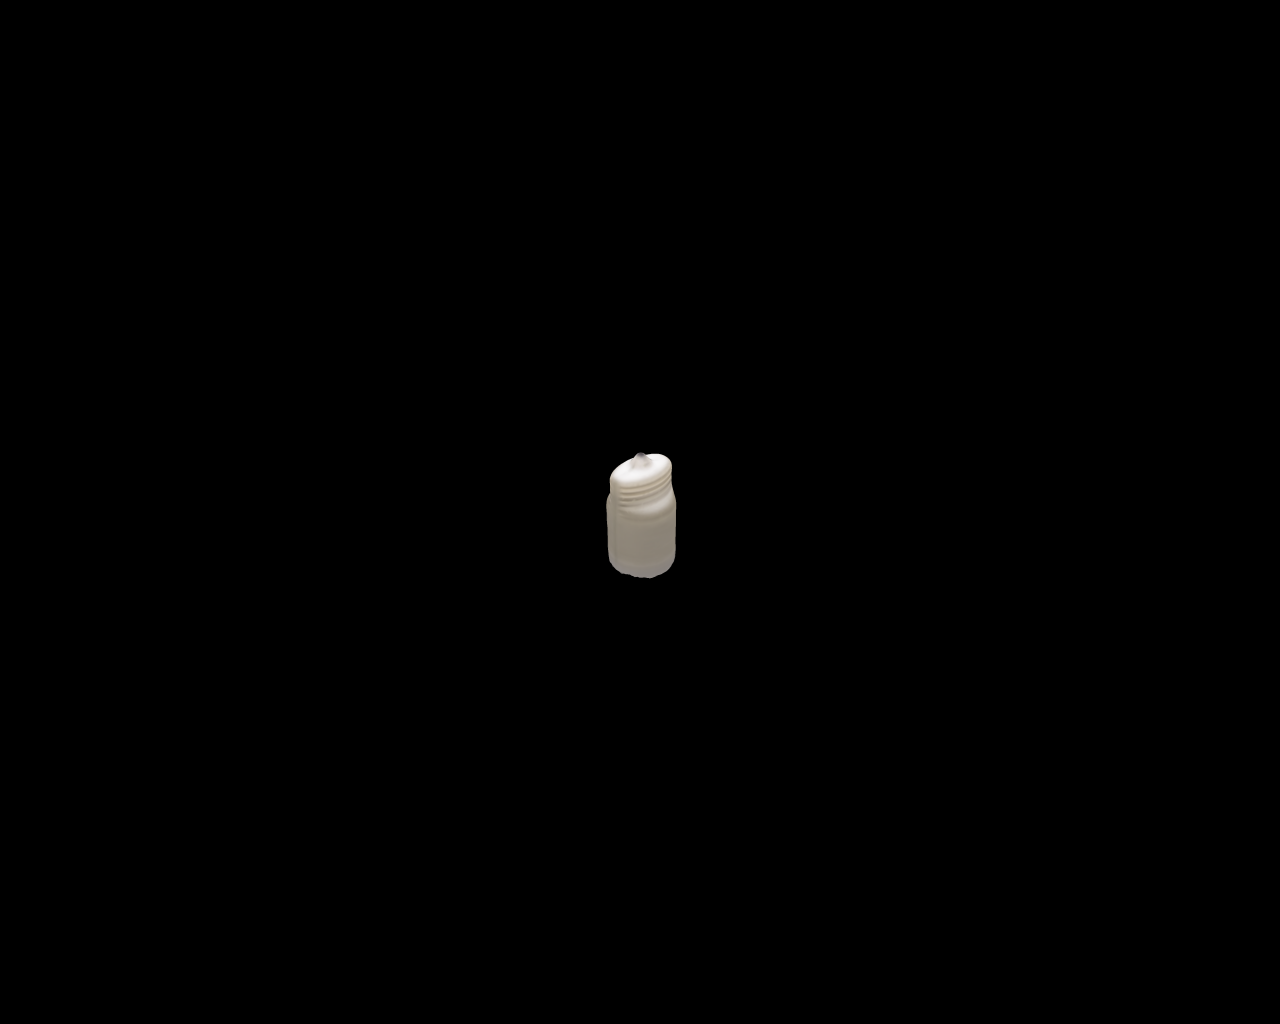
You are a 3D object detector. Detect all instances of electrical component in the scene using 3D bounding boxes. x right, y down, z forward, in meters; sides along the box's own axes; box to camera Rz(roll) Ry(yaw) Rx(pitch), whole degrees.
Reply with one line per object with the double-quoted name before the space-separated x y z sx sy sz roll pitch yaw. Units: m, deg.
"electrical component" 0.001 -0.003 0.650 0.043 0.080 0.043 0 36 0
